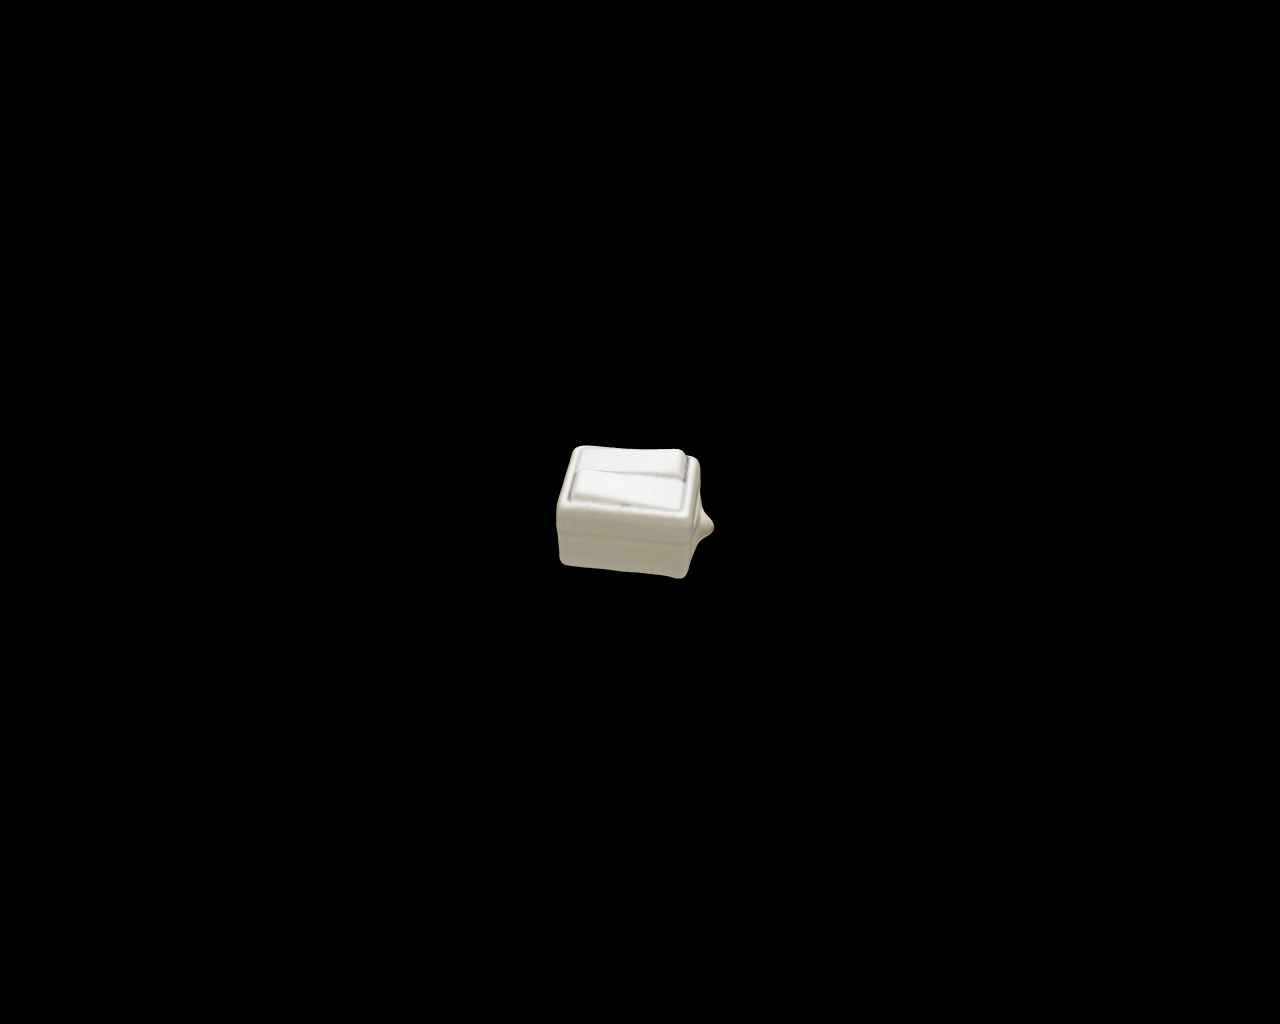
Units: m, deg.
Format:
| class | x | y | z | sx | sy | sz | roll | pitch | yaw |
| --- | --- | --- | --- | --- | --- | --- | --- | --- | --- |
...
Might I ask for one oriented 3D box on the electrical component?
| class | x | y | z | sx | sy | sz | roll | pitch | yaw |
| --- | --- | --- | --- | --- | --- | --- | --- | --- | --- |
| electrical component | 0.001 | -0.003 | 0.650 | 0.096 | 0.061 | 0.062 | 6 | 43 | 7 |
